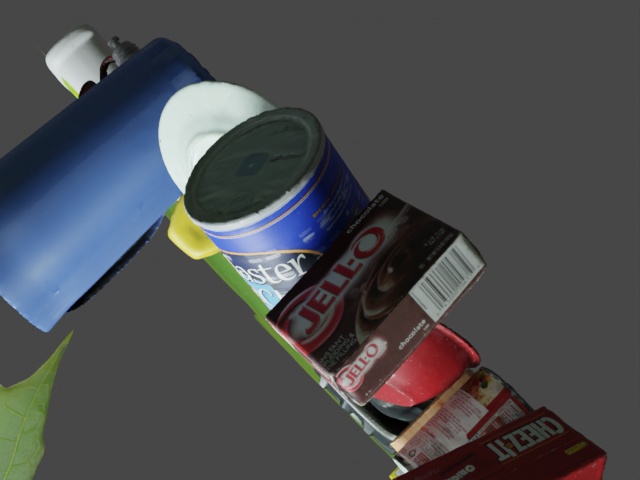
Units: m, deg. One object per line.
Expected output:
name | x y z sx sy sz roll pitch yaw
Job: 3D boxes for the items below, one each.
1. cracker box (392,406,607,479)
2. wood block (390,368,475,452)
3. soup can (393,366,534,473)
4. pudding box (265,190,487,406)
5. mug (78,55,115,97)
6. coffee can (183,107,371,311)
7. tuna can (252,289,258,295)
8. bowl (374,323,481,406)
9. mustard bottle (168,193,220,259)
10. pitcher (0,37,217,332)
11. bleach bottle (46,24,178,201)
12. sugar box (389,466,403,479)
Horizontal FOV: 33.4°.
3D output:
cracker box | 0.111 0.243 0.764 0.072 0.163 0.214 38 138 46
wood block | 0.164 0.219 0.913 0.206 0.090 0.091 46 172 10
soup can | 0.116 0.159 0.835 0.068 0.102 0.068 45 172 8
pudding box | 0.031 0.032 0.633 0.039 0.113 0.090 48 172 -33
mug | -0.184 -0.125 1.045 0.093 0.081 0.117 -36 -58 -79
coffee can | -0.011 -0.004 0.716 0.103 0.102 0.140 36 167 52
tuna can | -0.038 0.010 0.980 0.033 0.086 0.086 4 -167 -25
bowl | 0.043 0.088 0.847 0.162 0.055 0.162 24 164 7
mustard bottle | -0.082 -0.028 0.921 0.058 0.096 0.191 40 178 -2
pitcher | -0.181 -0.046 0.885 0.145 0.242 0.149 49 172 -13
bleach bottle | -0.191 -0.120 1.174 0.251 0.068 0.102 47 175 12
sugar box | 0.160 0.293 1.264 0.048 0.093 0.176 49 172 -24
